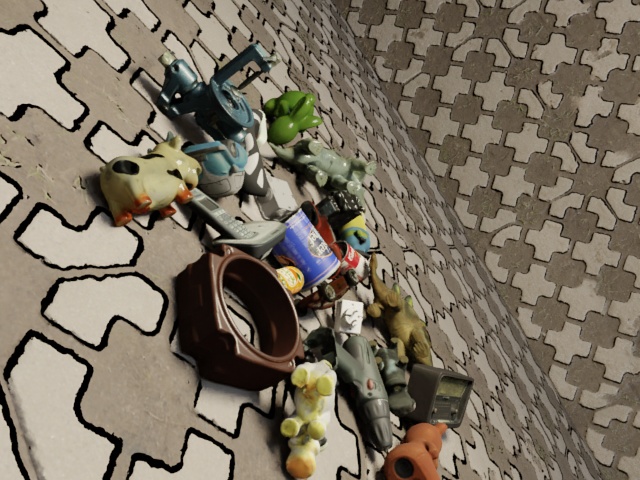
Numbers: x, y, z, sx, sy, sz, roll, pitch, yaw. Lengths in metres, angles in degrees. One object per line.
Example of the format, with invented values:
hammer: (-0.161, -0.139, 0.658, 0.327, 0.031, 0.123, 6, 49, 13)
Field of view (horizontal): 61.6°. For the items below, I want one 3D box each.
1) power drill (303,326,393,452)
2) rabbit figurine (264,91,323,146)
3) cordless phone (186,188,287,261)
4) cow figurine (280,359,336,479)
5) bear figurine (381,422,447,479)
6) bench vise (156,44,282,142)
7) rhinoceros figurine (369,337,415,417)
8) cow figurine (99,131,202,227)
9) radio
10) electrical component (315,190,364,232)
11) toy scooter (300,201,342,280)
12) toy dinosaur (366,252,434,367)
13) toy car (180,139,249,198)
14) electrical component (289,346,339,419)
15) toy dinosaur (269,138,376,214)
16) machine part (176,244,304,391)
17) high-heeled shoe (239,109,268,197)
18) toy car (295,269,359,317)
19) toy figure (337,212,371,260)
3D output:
power drill: (0.060, 0.266, 1.020, 0.207, 0.086, 0.232, 35, 31, -35)
rabbit figurine: (-0.071, -0.307, 1.408, 0.121, 0.159, 0.170, 55, 37, -32)
cordless phone: (-0.161, -0.035, 0.968, 0.184, 0.088, 0.146, 42, 24, 2)
cow figurine: (-0.016, 0.272, 0.828, 0.098, 0.068, 0.167, 9, 92, -79)
bear figurine: (0.194, 0.433, 1.039, 0.195, 0.120, 0.132, 16, 50, -64)
bench vise: (-0.185, -0.299, 1.026, 0.223, 0.241, 0.129, 54, 23, -15)
rhinoceros figurine: (0.150, 0.292, 1.151, 0.190, 0.073, 0.112, -105, -168, -63)
cow figurine: (-0.260, -0.101, 0.842, 0.127, 0.085, 0.195, 60, 28, 3)
radio: (0.276, 0.367, 1.253, 0.229, 0.073, 0.131, 25, 80, -51)
electrical component: (0.035, -0.067, 1.333, 0.058, 0.115, 0.134, 60, 23, 15)
toy scooter: (-0.003, -0.004, 1.220, 0.135, 0.075, 0.183, -93, 165, -82)
toy dinosaur: (0.223, 0.239, 1.345, 0.470, 0.105, 0.198, 66, 18, -10)
toy car: (-0.190, -0.130, 1.006, 0.161, 0.109, 0.102, -30, 112, -78)
electrical component: (-0.009, 0.248, 0.910, 0.047, 0.075, 0.119, 2, 55, -61)
toy dinosaur: (0.001, -0.201, 1.430, 0.404, 0.131, 0.192, 24, -2, -34)
machine part: (-0.120, 0.120, 0.838, 0.201, 0.087, 0.201, 34, 33, -46)
high-heeled shoe: (-0.134, -0.195, 1.169, 0.145, 0.086, 0.249, 34, 45, -5)
toy car: (0.017, 0.111, 1.109, 0.053, 0.089, 0.202, 64, 24, 1)
toy figure: (0.086, -0.018, 1.419, 0.089, 0.082, 0.180, 41, 31, -39)
